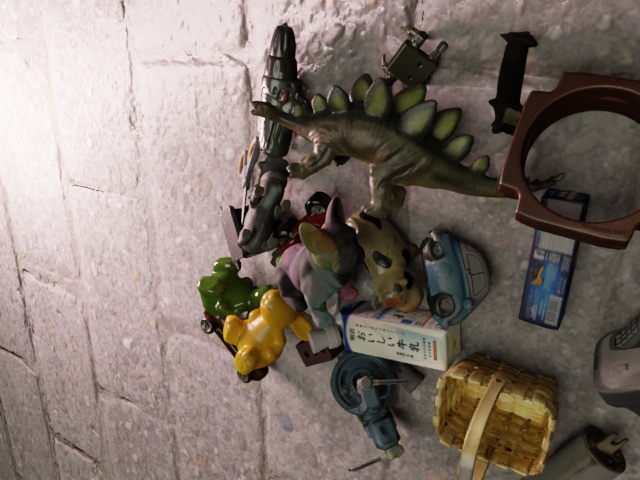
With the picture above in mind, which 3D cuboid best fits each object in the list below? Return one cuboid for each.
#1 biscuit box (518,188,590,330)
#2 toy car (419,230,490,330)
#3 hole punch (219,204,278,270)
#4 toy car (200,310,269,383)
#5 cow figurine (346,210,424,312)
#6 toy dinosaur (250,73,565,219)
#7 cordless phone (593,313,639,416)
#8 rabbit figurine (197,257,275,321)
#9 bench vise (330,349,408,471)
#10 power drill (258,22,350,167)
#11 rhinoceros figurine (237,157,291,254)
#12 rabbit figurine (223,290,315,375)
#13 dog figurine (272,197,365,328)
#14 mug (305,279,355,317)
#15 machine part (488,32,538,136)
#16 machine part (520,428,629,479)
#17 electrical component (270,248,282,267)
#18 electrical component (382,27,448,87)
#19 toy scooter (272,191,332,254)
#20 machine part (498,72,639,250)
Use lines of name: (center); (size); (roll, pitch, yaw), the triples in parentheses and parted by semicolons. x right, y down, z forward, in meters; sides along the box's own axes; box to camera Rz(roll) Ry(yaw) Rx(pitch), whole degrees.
biscuit box: (0.346, 0.029, 0.795); (0.059, 0.063, 0.202); (14, 114, 28)
toy car: (0.221, 0.060, 0.873); (0.103, 0.109, 0.161); (-7, 89, 4)
hole punch: (-0.146, -0.020, 1.100); (0.116, 0.092, 0.142); (-20, 89, 65)
toy car: (-0.186, 0.227, 1.207); (0.202, 0.089, 0.053); (52, 129, 9)
cow figurine: (0.111, 0.035, 0.915); (0.085, 0.127, 0.195); (-38, 82, 40)
toy dinosaur: (0.116, -0.134, 0.819); (0.472, 0.105, 0.198); (22, 119, 1)
cordless phone: (0.447, 0.131, 0.709); (0.089, 0.146, 0.184); (28, 123, 15)
rabbit figurine: (-0.160, 0.134, 1.143); (0.170, 0.121, 0.158); (9, 116, 15)
bench vise: (0.090, 0.294, 0.978); (0.129, 0.240, 0.223); (-12, 69, -1)
power drill: (-0.021, -0.235, 0.938); (0.207, 0.086, 0.231); (27, 119, 18)
rhinoceros figurine: (-0.100, -0.066, 1.011); (0.073, 0.112, 0.190); (16, 84, -12)
rabbit figurine: (-0.089, 0.168, 1.049); (0.173, 0.162, 0.122); (-66, 34, 32)
dog figurine: (-0.007, 0.024, 0.880); (0.192, 0.108, 0.219); (32, 145, 33)
mug: (0.014, 0.095, 1.021); (0.107, 0.080, 0.110); (-38, 44, 30)
machine part: (0.271, -0.217, 0.755); (0.039, 0.084, 0.138); (17, 107, 46)
machine part: (0.405, 0.383, 0.874); (0.079, 0.079, 0.243); (40, 124, 16)
electrical component: (-0.073, 0.046, 1.107); (0.063, 0.021, 0.094); (37, 124, 18)
electrical component: (0.140, -0.281, 0.837); (0.078, 0.045, 0.102); (26, 127, -9)
toy scooter: (-0.002, -0.003, 1.010); (0.135, 0.075, 0.184); (41, 137, -11)
machine part: (0.349, -0.099, 0.688); (0.202, 0.087, 0.201); (18, 89, 23)
